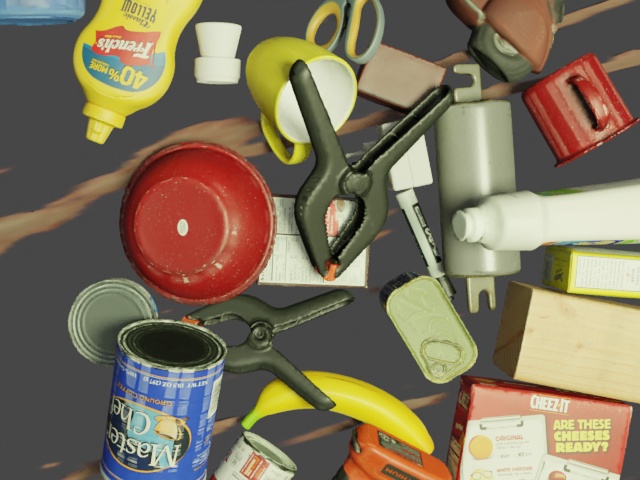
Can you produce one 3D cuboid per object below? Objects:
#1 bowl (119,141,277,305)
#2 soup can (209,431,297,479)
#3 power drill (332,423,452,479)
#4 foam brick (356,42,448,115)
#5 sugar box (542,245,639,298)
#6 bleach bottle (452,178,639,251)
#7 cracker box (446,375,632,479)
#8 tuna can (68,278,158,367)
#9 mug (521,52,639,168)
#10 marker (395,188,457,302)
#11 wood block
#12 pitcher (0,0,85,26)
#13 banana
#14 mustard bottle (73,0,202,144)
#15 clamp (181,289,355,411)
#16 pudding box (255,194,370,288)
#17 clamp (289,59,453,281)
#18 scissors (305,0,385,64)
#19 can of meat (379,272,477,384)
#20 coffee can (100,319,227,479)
[{"bbox_3d":[-0.125,-0.014,1.019,0.162,0.055,0.162,1,94,11],"label":"bowl"},{"bbox_3d":[-0.078,0.249,1.052,0.068,0.068,0.102,35,90,-5],"label":"soup can"},{"bbox_3d":[0.051,0.290,1.056,0.184,0.057,0.188,29,102,-11],"label":"power drill"},{"bbox_3d":[0.076,-0.156,1.043,0.078,0.053,0.051,20,92,-6],"label":"foam brick"},{"bbox_3d":[0.317,0.035,1.052,0.176,0.093,0.048,7,93,-4],"label":"sugar box"},{"bbox_3d":[0.236,-0.022,1.002,0.250,0.103,0.068,-5,91,-22],"label":"bleach bottle"},{"bbox_3d":[0.208,0.253,1.071,0.164,0.072,0.214,8,92,-5],"label":"cracker box"},{"bbox_3d":[-0.202,0.080,1.050,0.086,0.034,0.086,0,94,-4],"label":"tuna can"},{"bbox_3d":[0.249,-0.128,1.027,0.093,0.117,0.081,-30,90,3],"label":"mug"},{"bbox_3d":[0.107,0.007,1.073,0.020,0.020,0.121,-23,95,-2],"label":"marker"},{"bbox_3d":[0.288,0.107,1.056,0.206,0.091,0.090,11,93,-5],"label":"wood block"},{"bbox_3d":[-0.266,-0.323,0.980,0.149,0.145,0.243,-1,98,8],"label":"pitcher"},{"bbox_3d":[0.023,0.169,1.072,0.197,0.037,0.070,10,111,-3],"label":"banana"},{"bbox_3d":[-0.183,-0.184,1.021,0.096,0.058,0.191,21,93,-5],"label":"mustard bottle"},{"bbox_3d":[-0.049,0.088,1.051,0.171,0.039,0.120,18,69,6],"label":"clamp"},{"bbox_3d":[-0.007,0.001,1.056,0.113,0.039,0.090,3,94,-2],"label":"pudding box"},{"bbox_3d":[0.020,-0.064,0.989,0.164,0.036,0.210,13,107,-27],"label":"clamp"},{"bbox_3d":[0.028,-0.261,1.046,0.096,0.016,0.202,-12,68,32],"label":"scissors"},{"bbox_3d":[0.103,0.082,1.045,0.057,0.084,0.102,-31,95,-1],"label":"can of meat"},{"bbox_3d":[-0.149,0.159,1.007,0.102,0.103,0.140,10,110,-5],"label":"coffee can"}]
